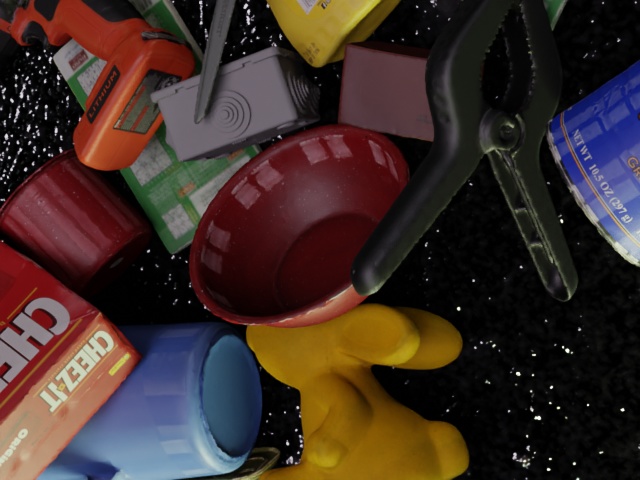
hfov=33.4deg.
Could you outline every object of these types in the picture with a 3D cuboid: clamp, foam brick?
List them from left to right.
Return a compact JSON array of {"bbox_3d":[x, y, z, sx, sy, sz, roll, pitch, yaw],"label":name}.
[{"bbox_3d":[0.058,-0.095,0.683,0.078,0.051,0.053,14,108,22],"label":"foam brick"},{"bbox_3d":[0.091,-0.059,0.631,0.036,0.164,0.210,16,108,58],"label":"clamp"}]

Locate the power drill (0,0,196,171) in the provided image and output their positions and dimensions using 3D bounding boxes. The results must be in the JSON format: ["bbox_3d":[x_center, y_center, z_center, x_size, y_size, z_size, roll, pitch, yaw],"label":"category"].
[{"bbox_3d":[-0.187,-0.136,0.763,0.188,0.057,0.185,47,114,23],"label":"power drill"}]

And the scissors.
[{"bbox_3d":[-0.035,-0.172,0.639,0.096,0.016,0.202,-1,86,30],"label":"scissors"}]

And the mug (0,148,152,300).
[{"bbox_3d":[-0.184,-0.003,0.803,0.081,0.093,0.117,45,146,5],"label":"mug"}]

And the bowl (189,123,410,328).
[{"bbox_3d":[-0.005,0.001,0.703,0.162,0.162,0.055,-11,138,27],"label":"bowl"}]

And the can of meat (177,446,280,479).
[{"bbox_3d":[-0.071,0.208,0.807,0.102,0.057,0.084,-9,99,27],"label":"can of meat"}]

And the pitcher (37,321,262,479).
[{"bbox_3d":[-0.172,0.134,0.794,0.243,0.144,0.149,-8,95,23],"label":"pitcher"}]

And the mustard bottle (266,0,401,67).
[{"bbox_3d":[-0.027,-0.212,0.692,0.191,0.058,0.096,51,130,7],"label":"mustard bottle"}]

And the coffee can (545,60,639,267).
[{"bbox_3d":[0.212,-0.063,0.588,0.140,0.102,0.103,-35,85,27],"label":"coffee can"}]

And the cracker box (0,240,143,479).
[{"bbox_3d":[-0.255,0.080,0.742,0.214,0.072,0.164,27,69,37],"label":"cracker box"}]
